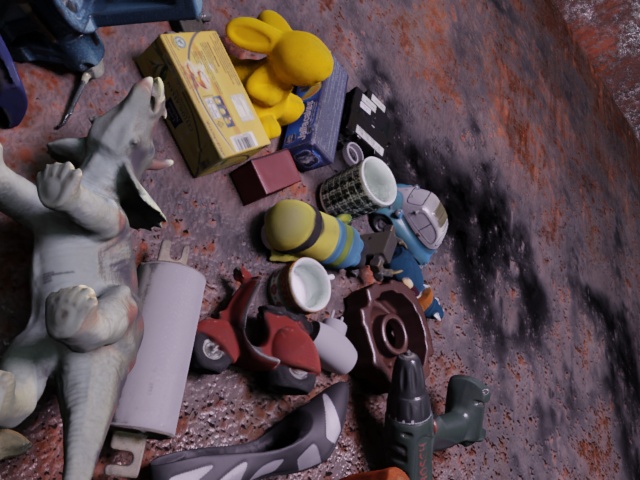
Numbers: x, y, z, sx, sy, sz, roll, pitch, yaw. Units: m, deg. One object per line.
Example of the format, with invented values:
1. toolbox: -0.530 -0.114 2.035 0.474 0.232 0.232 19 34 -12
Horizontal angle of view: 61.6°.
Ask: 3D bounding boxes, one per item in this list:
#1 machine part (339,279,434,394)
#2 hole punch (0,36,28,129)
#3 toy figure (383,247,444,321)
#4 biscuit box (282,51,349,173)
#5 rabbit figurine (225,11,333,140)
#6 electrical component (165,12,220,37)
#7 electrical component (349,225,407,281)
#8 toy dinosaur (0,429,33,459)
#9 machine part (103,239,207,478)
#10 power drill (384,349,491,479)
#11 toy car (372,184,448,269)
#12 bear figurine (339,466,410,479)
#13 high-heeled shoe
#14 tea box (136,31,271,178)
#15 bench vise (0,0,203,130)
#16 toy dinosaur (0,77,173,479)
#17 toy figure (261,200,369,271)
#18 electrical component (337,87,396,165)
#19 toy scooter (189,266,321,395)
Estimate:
1. machine part: 0.104 0.148 0.832 0.179 0.056 0.179 22 58 -39
2. hole punch: -0.321 -0.164 0.492 0.092 0.116 0.142 -27 93 -56
3. toy figure: 0.161 0.080 0.919 0.154 0.058 0.064 56 50 -20
4. biscuit box: -0.005 -0.206 0.862 0.062 0.059 0.203 44 45 -42
5. rabbit figurine: -0.057 -0.236 0.747 0.122 0.173 0.162 -36 105 -44
6. electrical component: -0.184 -0.297 0.753 0.094 0.021 0.063 -23 90 -47
7. electrical component: 0.096 0.022 0.862 0.045 0.078 0.102 56 36 -32
8. toy dinosaur: -0.356 0.172 0.311 0.471 0.105 0.198 32 53 -34
9. machine part: -0.169 0.111 0.551 0.079 0.079 0.243 27 54 -36
10. power drill: 0.171 0.257 0.784 0.207 0.086 0.231 -5 100 -52
11. toy car: 0.169 -0.033 0.942 0.161 0.103 0.109 54 45 -11
12. bear figurine: 0.094 0.381 0.670 0.195 0.132 0.120 45 52 -15
13. high-heeled shoe: -0.070 0.212 0.596 0.249 0.086 0.145 -47 114 -36
14. tea box: -0.150 -0.178 0.702 0.098 0.068 0.169 -28 92 -48
15. bench vise: -0.217 -0.235 0.526 0.223 0.241 0.129 84 8 -55
16. toy dinosaur: -0.205 0.043 0.475 0.192 0.131 0.404 51 34 -72
17. toy figure: -0.001 -0.006 0.765 0.180 0.089 0.082 22 51 -36
18. electrical component: 0.076 -0.200 0.952 0.114 0.058 0.134 39 49 -30
19. toy scooter: -0.072 0.108 0.656 0.183 0.075 0.135 25 56 -31
